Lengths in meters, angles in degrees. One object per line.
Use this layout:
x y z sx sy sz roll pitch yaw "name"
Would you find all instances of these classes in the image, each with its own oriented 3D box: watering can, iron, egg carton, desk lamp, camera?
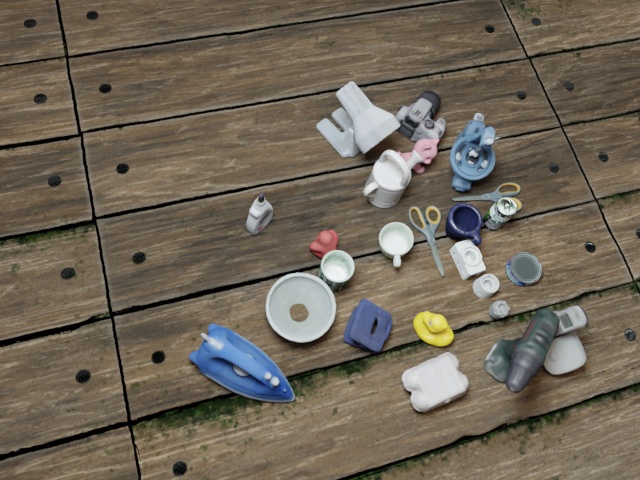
0.184 -0.170 1.461 0.101 0.194 0.173 31 69 5 "watering can"
-0.162 0.281 1.273 0.258 0.141 0.119 29 69 4 "iron"
0.272 0.336 1.350 0.150 0.069 0.107 -21 74 -15 "egg carton"
0.096 -0.300 1.487 0.118 0.213 0.203 -39 79 -19 "desk lamp"
0.295 -0.347 1.592 0.143 0.101 0.137 34 69 6 "camera"

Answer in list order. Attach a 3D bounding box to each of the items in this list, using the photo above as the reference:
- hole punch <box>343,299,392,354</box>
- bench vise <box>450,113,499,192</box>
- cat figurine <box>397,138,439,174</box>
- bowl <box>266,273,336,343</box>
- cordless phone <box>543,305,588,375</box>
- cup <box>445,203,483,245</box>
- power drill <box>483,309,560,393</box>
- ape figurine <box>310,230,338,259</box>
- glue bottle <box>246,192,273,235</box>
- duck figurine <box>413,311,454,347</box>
0.119 0.206 1.367 0.101 0.091 0.109 21 68 1 "hole punch"
0.403 -0.258 1.509 0.121 0.219 0.207 -1 70 -8 "bench vise"
0.257 -0.230 1.534 0.128 0.117 0.067 -9 71 -11 "cat figurine"
-0.048 0.168 1.367 0.167 0.074 0.167 3 69 -7 "bowl"
0.589 0.236 1.368 0.094 0.185 0.147 -21 73 -14 "cordless phone"
0.371 -0.028 1.486 0.092 0.095 0.117 -27 75 -16 "cup"
0.462 0.268 1.326 0.075 0.208 0.230 36 69 7 "power drill"
0.013 0.005 1.427 0.078 0.092 0.076 -15 72 -13 "ape figurine"
-0.145 -0.073 1.392 0.037 0.173 0.078 36 69 7 "glue bottle"
0.283 0.211 1.390 0.104 0.086 0.077 37 69 7 "duck figurine"
